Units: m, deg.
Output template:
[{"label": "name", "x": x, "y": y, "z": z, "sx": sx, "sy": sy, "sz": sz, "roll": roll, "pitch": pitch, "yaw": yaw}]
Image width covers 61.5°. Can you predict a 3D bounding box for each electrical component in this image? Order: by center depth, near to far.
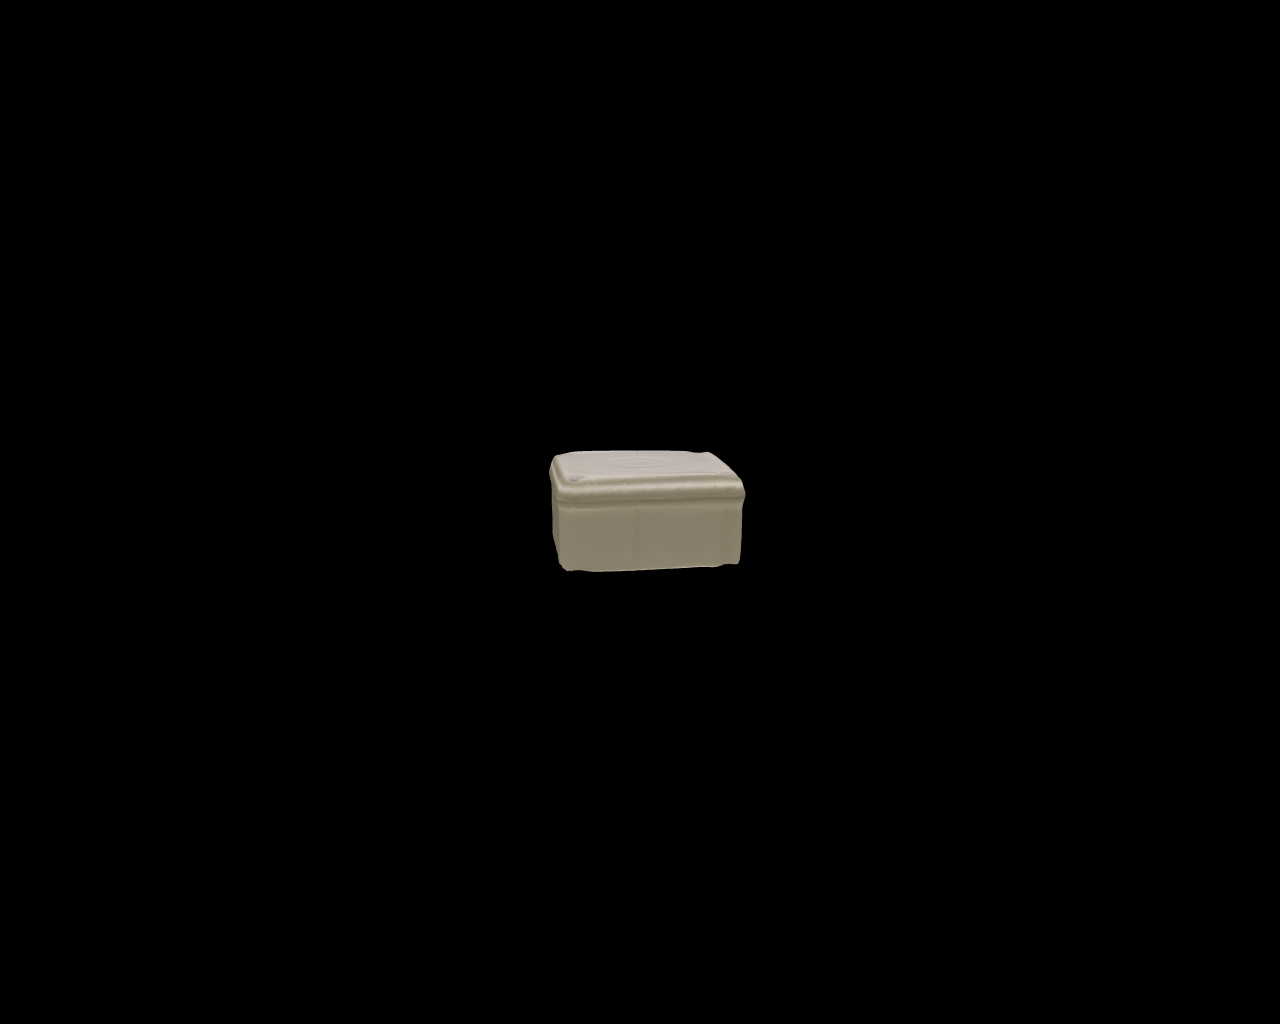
[{"label": "electrical component", "x": 0.001, "y": -0.003, "z": 0.650, "sx": 0.109, "sy": 0.056, "sz": 0.109, "roll": -1, "pitch": 12, "yaw": -7}]
